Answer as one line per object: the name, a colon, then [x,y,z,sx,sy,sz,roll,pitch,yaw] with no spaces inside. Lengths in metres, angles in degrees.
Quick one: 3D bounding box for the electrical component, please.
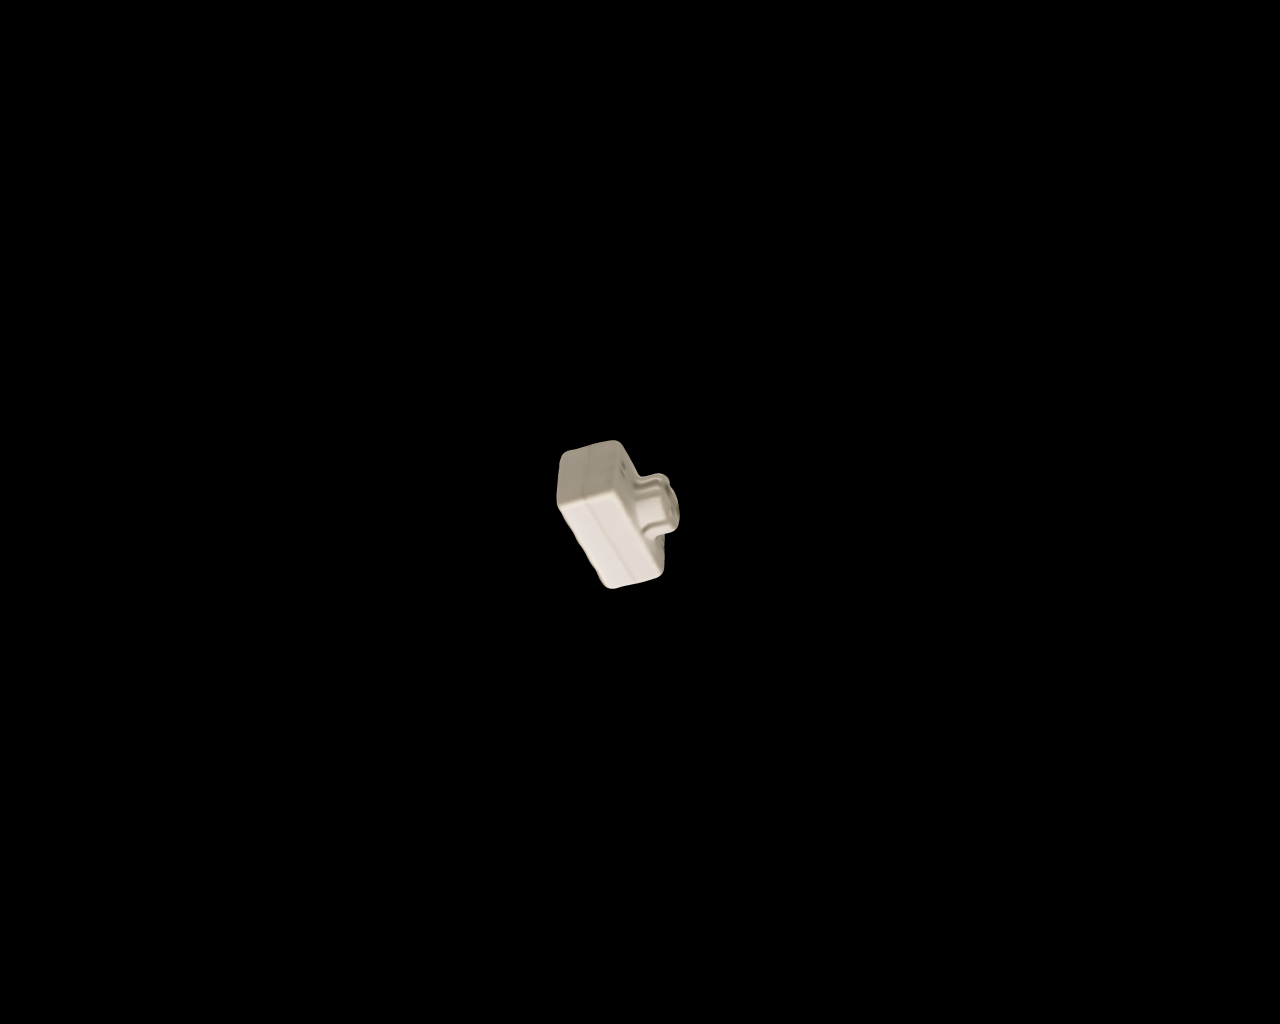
electrical component: [0.001,-0.003,0.650,0.076,0.047,0.083,-15,-46,15]
